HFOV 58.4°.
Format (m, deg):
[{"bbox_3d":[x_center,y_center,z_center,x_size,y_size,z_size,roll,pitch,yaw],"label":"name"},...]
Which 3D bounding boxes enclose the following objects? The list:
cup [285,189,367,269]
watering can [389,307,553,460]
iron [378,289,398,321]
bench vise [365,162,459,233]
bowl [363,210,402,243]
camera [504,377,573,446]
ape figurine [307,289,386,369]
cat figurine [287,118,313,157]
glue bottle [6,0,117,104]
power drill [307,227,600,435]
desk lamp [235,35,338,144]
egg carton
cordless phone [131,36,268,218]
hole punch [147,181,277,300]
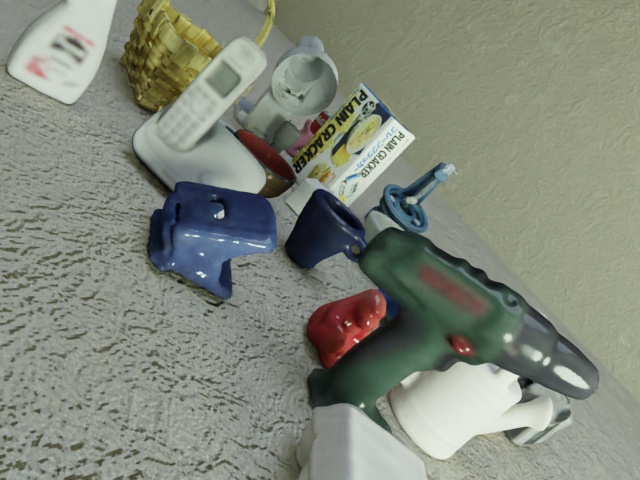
[{"bbox_3d":[0.007,0.003,0.768,0.117,0.095,0.092,52,18,24],"label":"cup"},{"bbox_3d":[0.185,0.153,0.650,0.173,0.194,0.100,35,19,-27],"label":"watering can"},{"bbox_3d":[0.204,0.116,0.874,0.259,0.141,0.118,26,24,-47],"label":"iron"},{"bbox_3d":[0.181,-0.094,1.188,0.122,0.219,0.207,36,18,-25],"label":"bench vise"},{"bbox_3d":[0.127,0.029,1.019,0.168,0.074,0.167,40,17,-15],"label":"bowl"},{"bbox_3d":[0.333,0.249,0.928,0.144,0.100,0.136,23,27,-50],"label":"camera"},{"bbox_3d":[0.035,0.090,0.628,0.078,0.092,0.076,28,23,-43],"label":"ape figurine"},{"bbox_3d":[0.000,-0.216,1.235,0.128,0.117,0.067,29,22,-41],"label":"cat figurine"},{"bbox_3d":[-0.245,-0.226,0.592,0.078,0.173,0.037,25,25,-48],"label":"glue bottle"},{"bbox_3d":[0.100,0.110,0.530,0.229,0.208,0.076,46,17,5],"label":"power drill"},{"bbox_3d":[-0.064,-0.291,1.100,0.118,0.213,0.203,36,19,-26],"label":"desk lamp"},{"bbox_3d":[0.029,0.191,0.413,0.107,0.069,0.150,40,17,-14],"label":"egg carton"},{"bbox_3d":[-0.107,-0.124,0.651,0.147,0.185,0.094,44,17,-1],"label":"cordless phone"},{"bbox_3d":[-0.104,-0.013,0.554,0.101,0.091,0.108,34,19,-30],"label":"hole punch"}]
